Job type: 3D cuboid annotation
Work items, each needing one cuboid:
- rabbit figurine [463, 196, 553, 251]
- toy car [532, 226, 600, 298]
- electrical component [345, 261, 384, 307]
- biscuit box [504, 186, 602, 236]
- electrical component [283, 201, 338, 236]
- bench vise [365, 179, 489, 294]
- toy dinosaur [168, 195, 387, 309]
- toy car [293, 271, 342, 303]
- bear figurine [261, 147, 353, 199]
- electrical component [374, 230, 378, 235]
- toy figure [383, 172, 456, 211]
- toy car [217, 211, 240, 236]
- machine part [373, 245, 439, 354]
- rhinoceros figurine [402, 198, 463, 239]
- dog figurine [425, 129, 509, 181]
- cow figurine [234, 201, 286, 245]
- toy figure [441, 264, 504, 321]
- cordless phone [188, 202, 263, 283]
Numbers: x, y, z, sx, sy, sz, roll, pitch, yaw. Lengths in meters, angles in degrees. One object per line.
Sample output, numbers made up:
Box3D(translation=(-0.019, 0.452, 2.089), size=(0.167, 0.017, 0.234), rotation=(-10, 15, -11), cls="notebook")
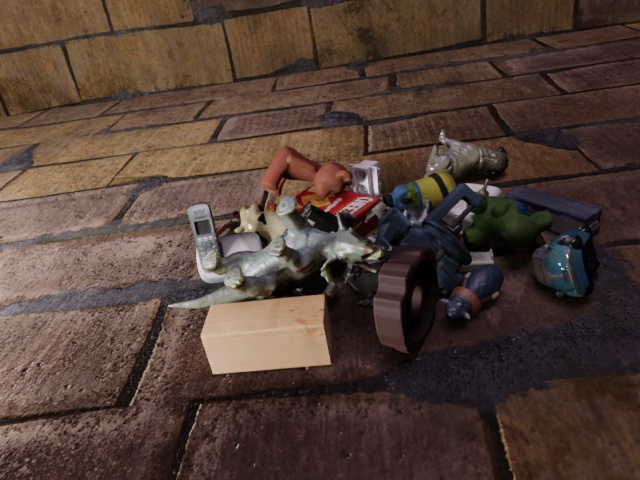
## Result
Box3D(translation=(0.383, -0.018, 1.082), size=(0.159, 0.121, 0.170), rotation=(10, 13, -8), cls="rabbit figurine")
Box3D(translation=(0.443, 0.037, 0.982), size=(0.103, 0.109, 0.161), rotation=(-10, 15, 36), cls="toy car")
Box3D(translation=(0.093, 0.081, 1.016), size=(0.078, 0.102, 0.045), rotation=(-8, 32, 24), cls="electrical component")
Box3D(translation=(0.502, -0.061, 1.173), size=(0.063, 0.059, 0.203), rotation=(-27, 34, -25), cls="biscuit box")
Box3D(translation=(-0.002, -0.003, 1.152), size=(0.115, 0.134, 0.058), rotation=(-49, 26, 19), cls="electrical component")
Box3D(translation=(0.219, -0.027, 1.025), size=(0.224, 0.129, 0.240), rotation=(44, 83, 10), cls="bench vise")
Box3D(translation=(-0.071, 0.049, 0.969), size=(0.405, 0.192, 0.131), rotation=(-27, 49, 27), cls="toy dinosaur")
Box3D(translation=(-0.043, 0.076, 1.091), size=(0.202, 0.056, 0.073), rotation=(18, 66, 38), cls="toy car")
Box3D(translation=(-0.026, -0.145, 1.306), size=(0.196, 0.132, 0.120), rotation=(25, -3, 0), cls="bear figurine")
Box3D(translation=(0.174, -0.019, 1.238), size=(0.094, 0.021, 0.063), rotation=(-17, 30, -14), cls="electrical component")
Box3D(translation=(0.244, -0.110, 1.308), size=(0.180, 0.089, 0.082), rotation=(-11, 34, -6), cls="toy figure")
Box3D(translation=(-0.222, -0.022, 1.335), size=(0.089, 0.053, 0.202), rotation=(11, 35, 28), cls="toy car")
Box3D(translation=(0.146, 0.097, 0.898), size=(0.056, 0.179, 0.179), rotation=(5, 32, 31), cls="machine part")
Box3D(translation=(0.218, -0.027, 1.171), size=(0.191, 0.073, 0.112), rotation=(26, 62, 27), cls="rhinoceros figurine")
Box3D(translation=(0.386, -0.189, 1.412), size=(0.191, 0.121, 0.172), rotation=(21, 73, 17), cls="dog figurine")
Box3D(translation=(-0.119, -0.023, 1.254), size=(0.195, 0.127, 0.085), rotation=(38, 10, 34), cls="cow figurine")
Box3D(translation=(0.274, 0.100, 0.963), size=(0.154, 0.057, 0.064), rotation=(-36, 32, -30), cls="toy figure")
Box3D(translation=(-0.204, -0.005, 1.164), size=(0.147, 0.184, 0.089), rotation=(-11, 25, -2), cls="cordless phone")
